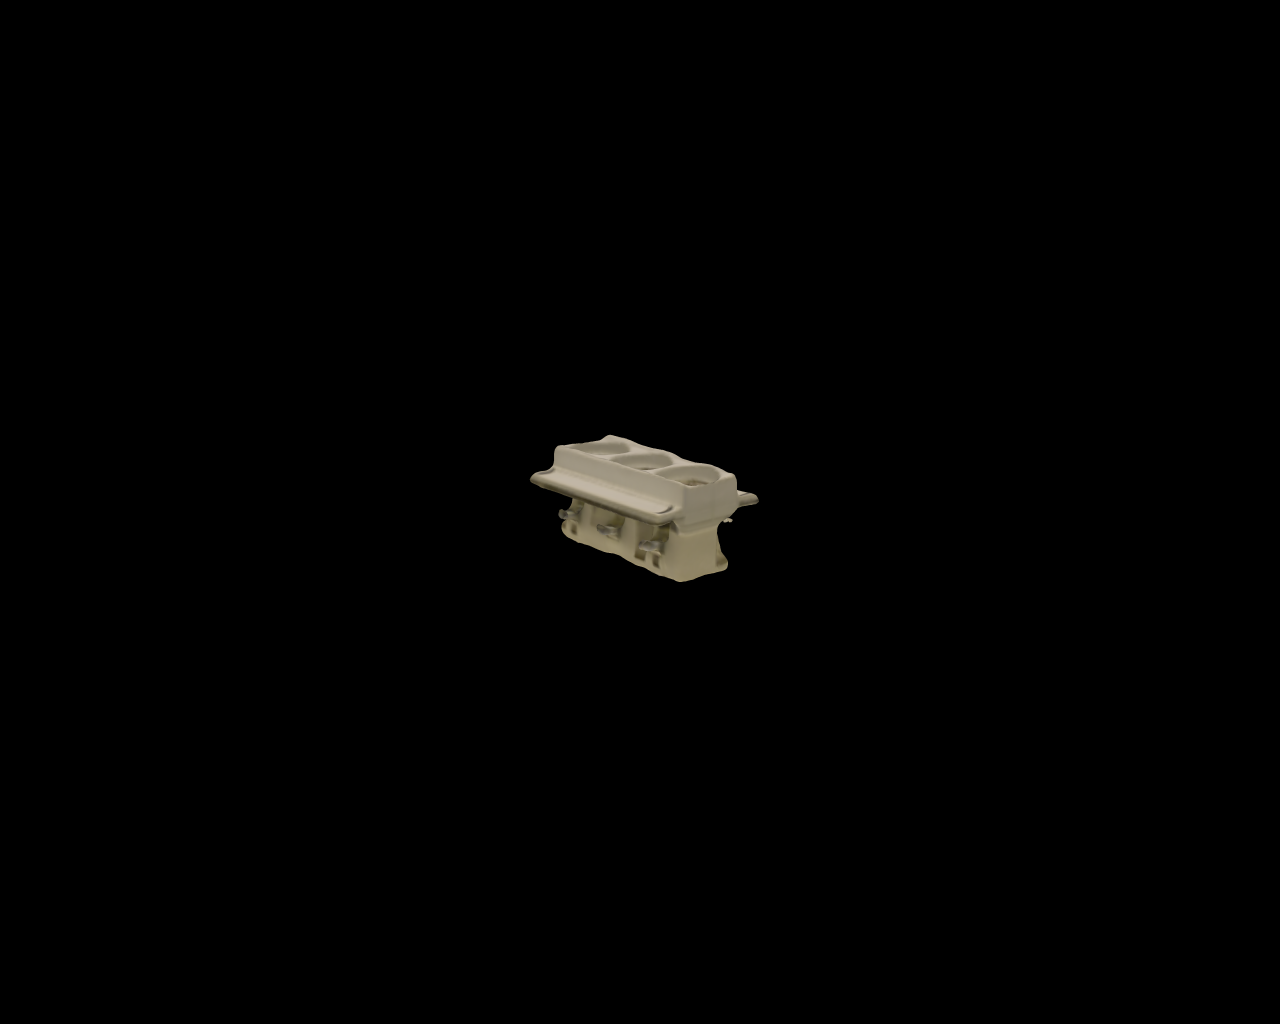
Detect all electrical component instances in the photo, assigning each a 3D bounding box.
[{"bbox_3d":[0.001,-0.003,0.650,0.079,0.063,0.121,-14,22,-38],"label":"electrical component"}]
